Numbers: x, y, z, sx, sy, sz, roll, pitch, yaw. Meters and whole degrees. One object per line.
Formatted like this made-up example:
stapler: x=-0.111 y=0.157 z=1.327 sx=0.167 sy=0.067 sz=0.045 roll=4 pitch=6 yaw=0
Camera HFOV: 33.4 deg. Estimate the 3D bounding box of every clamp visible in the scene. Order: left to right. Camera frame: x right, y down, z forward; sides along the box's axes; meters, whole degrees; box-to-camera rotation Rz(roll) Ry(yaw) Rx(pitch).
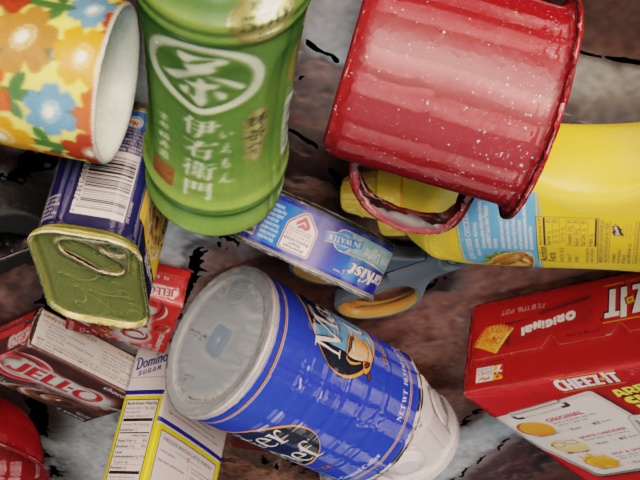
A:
clamp: x=-0.216 y=-0.006 z=0.588 sx=0.171 sy=0.039 sz=0.120 roll=-17 pitch=161 yaw=-33

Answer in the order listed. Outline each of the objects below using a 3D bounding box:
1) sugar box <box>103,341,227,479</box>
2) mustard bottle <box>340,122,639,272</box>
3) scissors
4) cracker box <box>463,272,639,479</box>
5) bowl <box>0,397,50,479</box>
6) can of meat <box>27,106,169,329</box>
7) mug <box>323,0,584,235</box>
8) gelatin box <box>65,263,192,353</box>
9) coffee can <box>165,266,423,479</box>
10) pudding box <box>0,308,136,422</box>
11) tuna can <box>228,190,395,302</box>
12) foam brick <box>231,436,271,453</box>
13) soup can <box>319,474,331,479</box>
sugar box: x=-0.118 y=0.175 z=0.807 sx=0.048 sy=0.176 sz=0.093 roll=-8 pitch=145 yaw=26
mustard bottle: x=0.105 y=-0.020 z=0.516 sx=0.192 sy=0.058 sz=0.096 roll=1 pitch=155 yaw=14
scissors: x=0.057 y=0.004 z=0.616 sx=0.096 sy=0.016 sz=0.202 roll=24 pitch=148 yaw=-23
cracker box: x=0.218 y=0.098 z=0.678 sx=0.164 sy=0.072 sz=0.213 roll=-17 pitch=140 yaw=37
bowl: x=-0.327 y=0.181 z=1.003 sx=0.162 sy=0.055 sz=0.162 roll=7 pitch=151 yaw=4
can of meat: x=-0.111 y=-0.013 z=0.568 sx=0.057 sy=0.084 sz=0.102 roll=9 pitch=151 yaw=0
mug: x=0.047 y=-0.054 z=0.435 sx=0.081 sy=0.093 sz=0.117 roll=16 pitch=126 yaw=-1
gelatin box: x=-0.132 y=0.042 z=0.726 sx=0.073 sy=0.030 sz=0.089 roll=15 pitch=151 yaw=-10
coffee can: x=-0.016 y=0.092 z=0.704 sx=0.140 sy=0.102 sz=0.103 roll=32 pitch=144 yaw=-34
pudding box: x=-0.202 y=0.101 z=0.841 sx=0.113 sy=0.039 sz=0.090 roll=32 pitch=144 yaw=-33
tuna can: x=-0.004 y=0.001 z=0.574 sx=0.086 sy=0.034 sz=0.086 roll=25 pitch=178 yaw=0
foam brick: x=-0.028 y=0.137 z=0.840 sx=0.078 sy=0.051 sz=0.053 roll=9 pitch=150 yaw=0
soup can: x=0.039 y=0.177 z=0.874 sx=0.068 sy=0.068 sz=0.102 roll=12 pitch=151 yaw=-4
